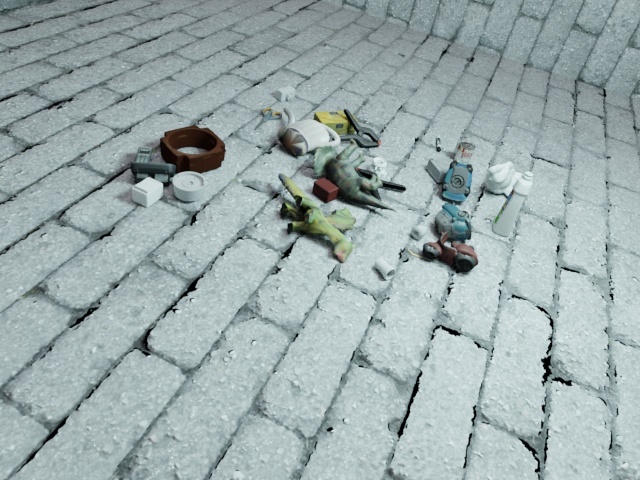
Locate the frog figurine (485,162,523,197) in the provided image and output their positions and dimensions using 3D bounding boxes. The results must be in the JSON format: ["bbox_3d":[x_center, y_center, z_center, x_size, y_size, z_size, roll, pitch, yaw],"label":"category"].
[{"bbox_3d":[0.704,-0.251,2.027,0.158,0.135,0.126,21,38,-28],"label":"frog figurine"}]

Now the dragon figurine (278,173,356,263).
[{"bbox_3d":[0.005,-0.087,1.730,0.242,0.120,0.420,11,38,-28],"label":"dragon figurine"}]

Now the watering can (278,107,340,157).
[{"bbox_3d":[-0.083,-0.443,2.097,0.351,0.101,0.227,33,43,28],"label":"watering can"}]
